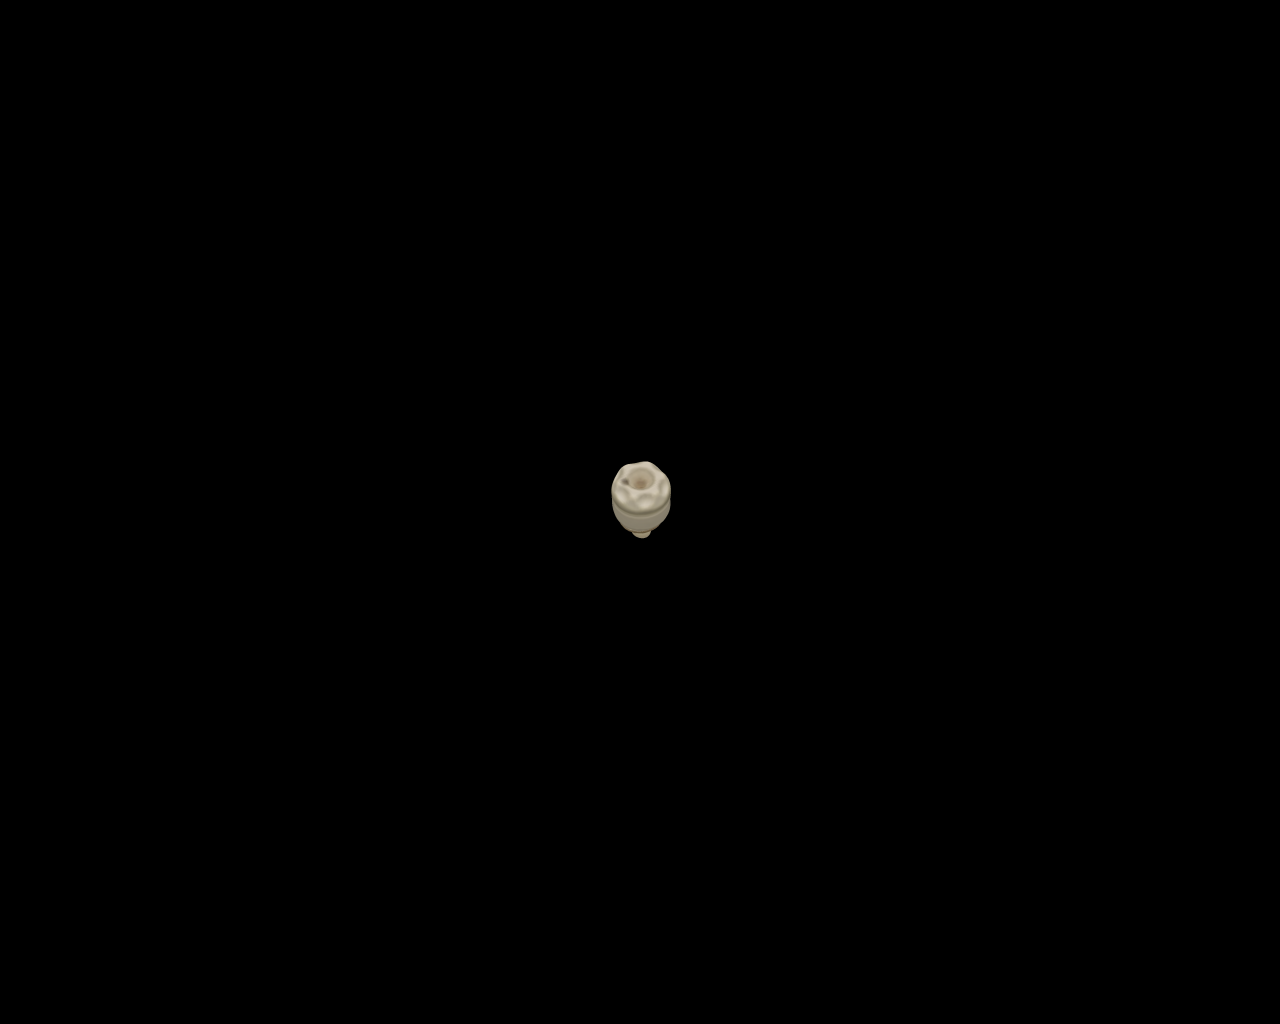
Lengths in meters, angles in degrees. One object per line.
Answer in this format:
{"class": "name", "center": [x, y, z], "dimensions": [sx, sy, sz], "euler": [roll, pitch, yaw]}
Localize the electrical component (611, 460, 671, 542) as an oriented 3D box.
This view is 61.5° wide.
{"class": "electrical component", "center": [0.001, -0.003, 0.650], "dimensions": [0.035, 0.035, 0.061], "euler": [0, -34, 0]}
